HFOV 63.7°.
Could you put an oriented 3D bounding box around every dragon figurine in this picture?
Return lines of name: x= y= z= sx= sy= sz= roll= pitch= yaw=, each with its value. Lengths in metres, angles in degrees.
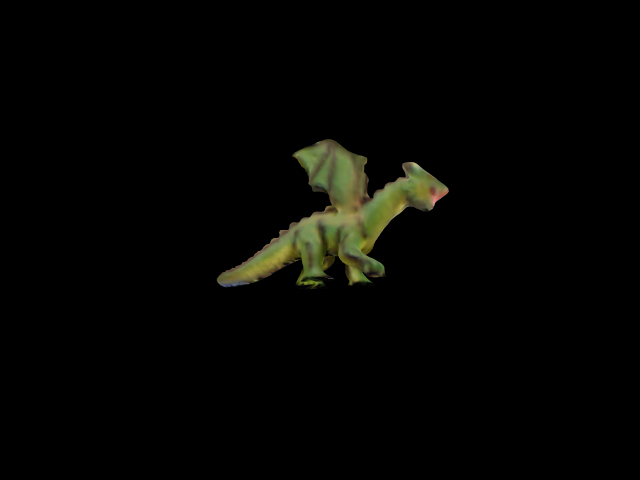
dragon figurine: x=0.003 y=-0.043 z=0.850 sx=0.409 sy=0.245 sz=0.121 roll=-3 pitch=-11 yaw=20
